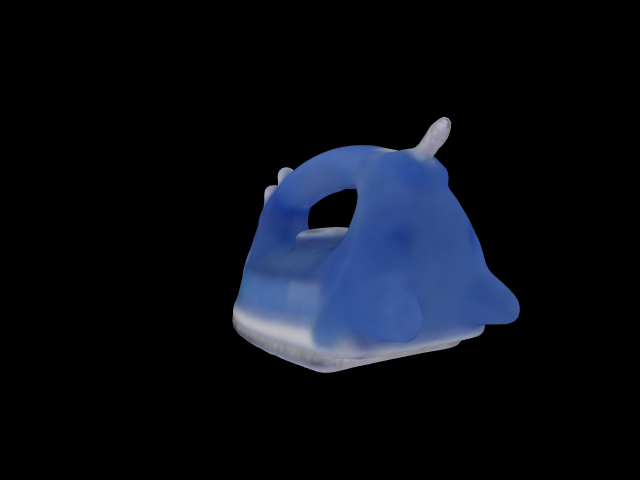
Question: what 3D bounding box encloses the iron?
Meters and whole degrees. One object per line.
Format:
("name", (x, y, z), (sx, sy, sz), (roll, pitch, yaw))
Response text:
("iron", (0.004, 0.001, 0.400), (0.119, 0.141, 0.257), (-2, 3, -35))
